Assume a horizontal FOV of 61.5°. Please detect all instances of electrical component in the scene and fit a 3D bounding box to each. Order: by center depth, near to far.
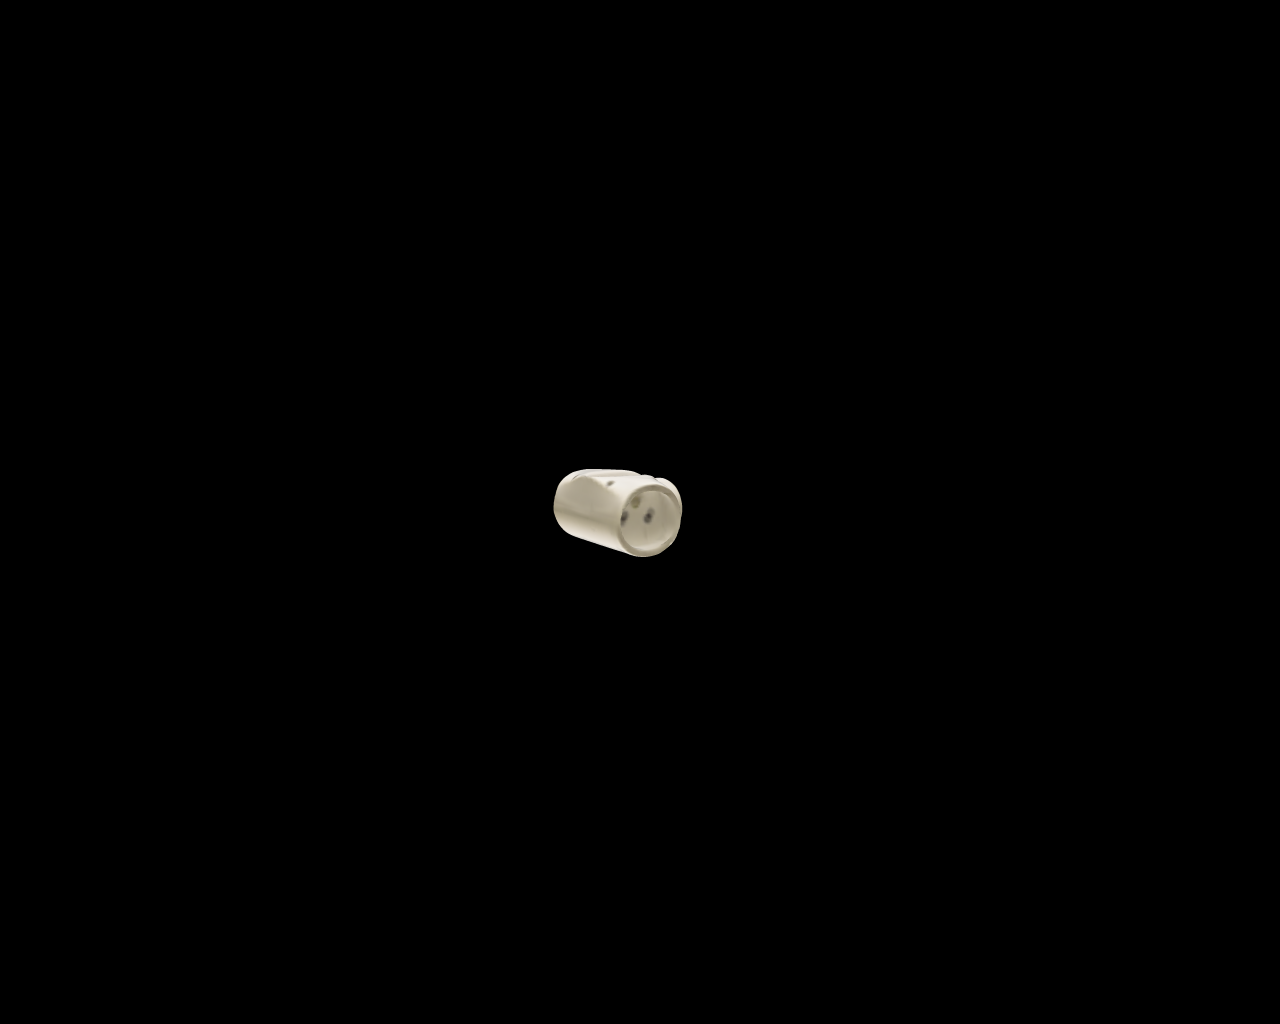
[{"bbox_3d":[0.001,-0.003,0.650,0.079,0.043,0.077,-6,11,-31],"label":"electrical component"}]
